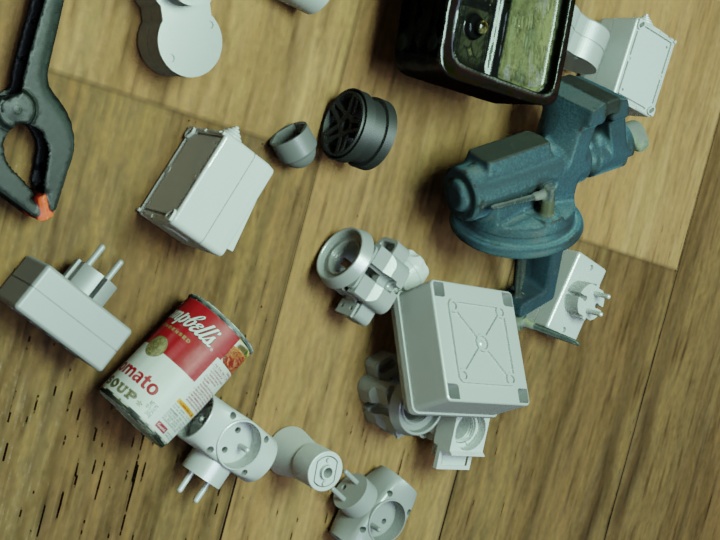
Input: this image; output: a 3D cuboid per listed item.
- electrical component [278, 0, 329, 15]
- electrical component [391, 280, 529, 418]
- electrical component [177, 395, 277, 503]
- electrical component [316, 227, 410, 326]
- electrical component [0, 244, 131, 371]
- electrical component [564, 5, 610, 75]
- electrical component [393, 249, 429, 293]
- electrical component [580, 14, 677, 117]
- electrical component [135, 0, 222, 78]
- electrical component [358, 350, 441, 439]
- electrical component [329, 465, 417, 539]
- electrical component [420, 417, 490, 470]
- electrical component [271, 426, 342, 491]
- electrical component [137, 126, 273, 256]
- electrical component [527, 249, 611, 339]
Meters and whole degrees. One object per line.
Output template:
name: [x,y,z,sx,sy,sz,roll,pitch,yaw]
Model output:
electrical component: [-0.052,-0.253,0.837,0.077,0.044,0.079,26,85,-36]
electrical component: [0.088,0.071,0.941,0.109,0.056,0.108,9,66,-41]
electrical component: [-0.118,0.151,0.875,0.077,0.044,0.079,42,75,-34]
electrical component: [0.000,0.000,0.920,0.057,0.058,0.078,39,78,-37]
electrical component: [-0.204,0.017,0.785,0.083,0.047,0.075,45,74,-33]
electrical component: [0.168,-0.212,0.996,0.138,0.052,0.073,24,85,-35]
electrical component: [0.030,0.011,0.957,0.061,0.035,0.035,-39,119,-20]
electrical component: [0.261,-0.205,1.058,0.062,0.061,0.096,18,89,-36]
electrical component: [-0.128,-0.208,0.774,0.052,0.074,0.138,-16,108,-32]
electrical component: [0.039,0.117,0.972,0.058,0.057,0.078,-26,114,-29]
electrical component: [0.003,0.211,0.974,0.077,0.044,0.079,-51,123,-16]
electrical component: [0.085,0.143,1.006,0.042,0.064,0.081,10,94,-38]
electrical component: [-0.045,0.163,0.917,0.044,0.065,0.044,-7,103,-34]
electrical component: [-0.112,-0.064,0.824,0.061,0.062,0.096,37,78,-35]
electrical component: [0.216,0.028,1.066,0.047,0.076,0.083,29,82,-36]
